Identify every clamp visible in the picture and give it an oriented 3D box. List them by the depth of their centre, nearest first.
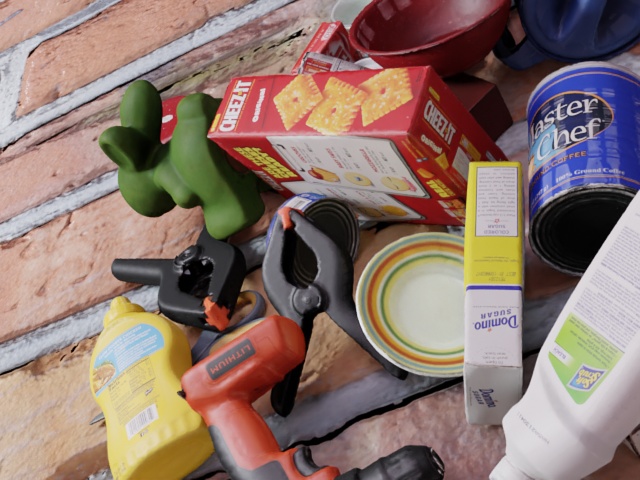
[{"bbox_3d":[-0.011,0.059,0.880,0.120,0.039,0.171,-27,73,10],"label":"clamp"},{"bbox_3d":[-0.115,0.019,1.040,0.164,0.036,0.210,-40,31,-5],"label":"clamp"}]

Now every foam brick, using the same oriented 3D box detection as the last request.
[{"bbox_3d":[0.131,-0.120,0.999,0.053,0.051,0.078,-44,40,-12],"label":"foam brick"}]

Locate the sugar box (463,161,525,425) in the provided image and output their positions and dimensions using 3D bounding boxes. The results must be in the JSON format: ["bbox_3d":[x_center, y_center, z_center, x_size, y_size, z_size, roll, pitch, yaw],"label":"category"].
[{"bbox_3d":[0.128,0.038,0.788,0.048,0.093,0.176,2,55,11],"label":"sugar box"}]

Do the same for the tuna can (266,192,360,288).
[{"bbox_3d":[-0.006,0.001,0.949,0.034,0.086,0.086,18,62,47],"label":"tuna can"}]

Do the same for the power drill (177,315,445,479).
[{"bbox_3d":[-0.017,0.151,0.793,0.184,0.057,0.188,-33,54,9],"label":"power drill"}]

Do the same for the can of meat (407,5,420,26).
[{"bbox_3d":[0.112,-0.236,1.096,0.102,0.057,0.084,-51,8,-18],"label":"can of meat"}]

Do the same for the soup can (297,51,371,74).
[{"bbox_3d":[0.027,-0.133,1.009,0.102,0.068,0.068,17,55,4],"label":"soup can"}]

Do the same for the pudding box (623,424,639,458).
[{"bbox_3d":[0.231,0.082,0.733,0.113,0.039,0.090,-37,39,-5],"label":"pudding box"}]

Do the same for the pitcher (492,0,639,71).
[{"bbox_3d":[0.227,-0.278,1.040,0.149,0.145,0.243,-8,39,1],"label":"pitcher"}]

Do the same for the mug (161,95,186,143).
[{"bbox_3d":[-0.144,-0.095,1.148,0.093,0.081,0.117,-31,39,5],"label":"mug"}]

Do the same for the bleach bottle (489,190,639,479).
[{"bbox_3d":[0.192,0.061,0.689,0.251,0.068,0.103,-54,28,6],"label":"bleach bottle"}]

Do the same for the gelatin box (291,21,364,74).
[{"bbox_3d":[0.016,-0.169,1.101,0.030,0.089,0.073,7,55,40],"label":"gelatin box"}]

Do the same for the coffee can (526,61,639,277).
[{"bbox_3d":[0.214,-0.056,0.833,0.103,0.102,0.140,-14,44,25],"label":"coffee can"}]

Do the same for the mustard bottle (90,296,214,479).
[{"bbox_3d":[-0.154,0.121,0.935,0.096,0.058,0.192,-38,47,11],"label":"mustard bottle"}]

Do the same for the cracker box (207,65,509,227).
[{"bbox_3d":[0.037,-0.079,0.930,0.214,0.164,0.072,5,67,39],"label":"cracker box"}]

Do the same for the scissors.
[{"bbox_3d":[-0.124,0.105,0.985,0.202,0.016,0.096,-21,39,18],"label":"scissors"}]

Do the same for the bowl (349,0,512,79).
[{"bbox_3d":[0.110,-0.194,0.983,0.162,0.055,0.162,-19,33,12],"label":"bowl"}]
